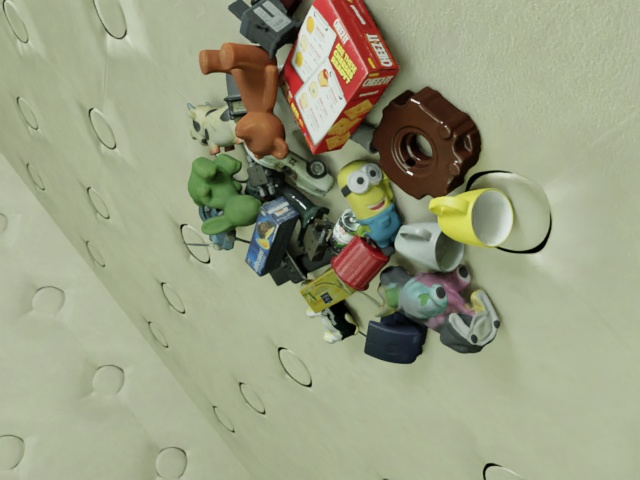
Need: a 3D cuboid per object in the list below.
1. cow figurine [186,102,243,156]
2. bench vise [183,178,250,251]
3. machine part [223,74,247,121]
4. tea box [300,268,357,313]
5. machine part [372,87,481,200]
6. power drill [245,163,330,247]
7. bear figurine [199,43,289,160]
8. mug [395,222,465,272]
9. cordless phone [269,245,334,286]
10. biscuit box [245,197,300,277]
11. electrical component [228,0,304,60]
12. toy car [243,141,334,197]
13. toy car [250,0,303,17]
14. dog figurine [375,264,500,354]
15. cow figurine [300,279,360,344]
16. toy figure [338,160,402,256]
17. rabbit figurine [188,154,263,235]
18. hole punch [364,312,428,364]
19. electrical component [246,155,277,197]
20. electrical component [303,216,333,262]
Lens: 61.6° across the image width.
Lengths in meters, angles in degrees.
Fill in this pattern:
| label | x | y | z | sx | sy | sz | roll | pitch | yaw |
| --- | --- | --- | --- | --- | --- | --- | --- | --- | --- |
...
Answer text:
| label | x | y | z | sx | sy | sz | roll | pitch | yaw |
| --- | --- | --- | --- | --- | --- | --- | --- | --- | --- |
| cow figurine | -0.224 | -0.256 | 1.186 | 0.195 | 0.085 | 0.127 | -7 | 99 | 44 |
| bench vise | -0.243 | -0.042 | 1.330 | 0.241 | 0.129 | 0.223 | 57 | 134 | 53 |
| machine part | -0.159 | -0.316 | 1.082 | 0.039 | 0.084 | 0.138 | -123 | 22 | -68 |
| tea box | 0.039 | 0.091 | 1.165 | 0.068 | 0.098 | 0.169 | 54 | 148 | 2 |
| machine part | 0.161 | -0.147 | 0.847 | 0.180 | 0.056 | 0.179 | 33 | 141 | 31 |
| power drill | -0.081 | -0.084 | 1.186 | 0.207 | 0.086 | 0.232 | 50 | 144 | 20 |
| bear figurine | -0.126 | -0.233 | 0.937 | 0.120 | 0.132 | 0.195 | 17 | 112 | 50 |
| mug | 0.175 | 0.005 | 0.924 | 0.109 | 0.080 | 0.107 | 23 | 171 | -37 |
| cordless phone | -0.049 | 0.022 | 1.248 | 0.184 | 0.089 | 0.146 | -26 | 97 | 44 |
| biscuit box | -0.107 | -0.002 | 1.156 | 0.059 | 0.063 | 0.202 | 46 | 143 | 18 |
| electrical component | -0.094 | -0.359 | 0.873 | 0.119 | 0.075 | 0.047 | 46 | 154 | 3 |
| toy car | -0.064 | -0.152 | 1.061 | 0.202 | 0.056 | 0.073 | 29 | 166 | -4 |
| toy car | -0.048 | -0.410 | 0.873 | 0.089 | 0.053 | 0.202 | 50 | 150 | -3 |
| dog figurine | 0.199 | 0.127 | 1.000 | 0.191 | 0.108 | 0.219 | 55 | 151 | -6 |
| cow figurine | 0.021 | 0.162 | 1.274 | 0.098 | 0.068 | 0.167 | -23 | 104 | 50 |
| toy figure | 0.093 | -0.060 | 0.984 | 0.089 | 0.082 | 0.180 | -7 | 116 | 49 |
| rabbit figurine | -0.205 | -0.081 | 1.157 | 0.170 | 0.121 | 0.159 | 38 | 113 | 17 |
| hole punch | 0.157 | 0.205 | 1.133 | 0.116 | 0.092 | 0.142 | 29 | 136 | 27 |
| electrical component | -0.123 | -0.136 | 1.116 | 0.063 | 0.021 | 0.094 | -7 | 107 | 51 |
| electrical component | -0.002 | -0.002 | 1.107 | 0.078 | 0.045 | 0.102 | 60 | 144 | 42 |
